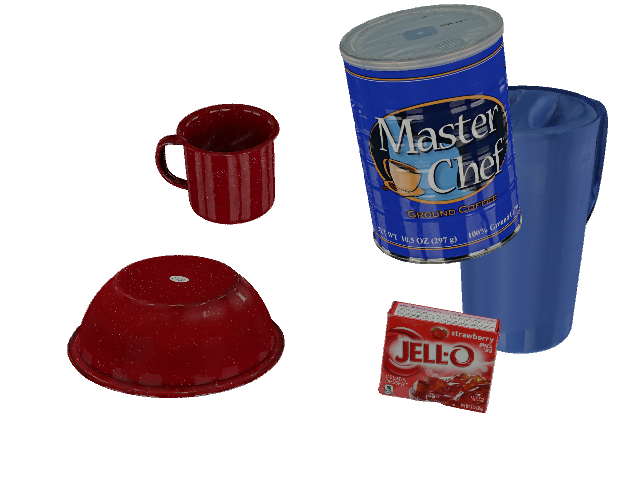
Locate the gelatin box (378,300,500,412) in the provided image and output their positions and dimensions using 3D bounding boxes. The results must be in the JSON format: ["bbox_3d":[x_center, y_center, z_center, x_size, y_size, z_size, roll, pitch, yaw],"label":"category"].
[{"bbox_3d":[0.094,0.093,0.852,0.089,0.073,0.030,9,23,11],"label":"gelatin box"}]

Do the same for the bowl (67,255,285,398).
[{"bbox_3d":[-0.106,0.053,0.790,0.162,0.055,0.162,2,22,-1],"label":"bowl"}]

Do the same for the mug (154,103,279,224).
[{"bbox_3d":[-0.095,-0.069,0.986,0.117,0.081,0.093,3,36,5],"label":"mug"}]

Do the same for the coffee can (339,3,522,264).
[{"bbox_3d":[0.074,-0.070,0.696,0.103,0.140,0.103,-9,28,5],"label":"coffee can"}]

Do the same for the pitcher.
[{"bbox_3d":[0.201,-0.022,1.026,0.149,0.243,0.145,1,27,8],"label":"pitcher"}]
